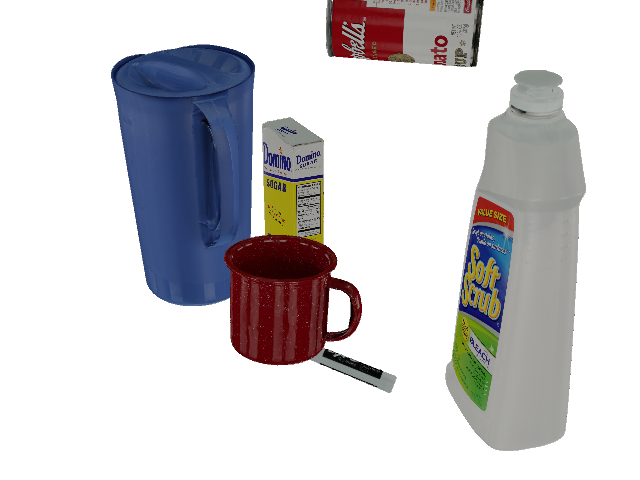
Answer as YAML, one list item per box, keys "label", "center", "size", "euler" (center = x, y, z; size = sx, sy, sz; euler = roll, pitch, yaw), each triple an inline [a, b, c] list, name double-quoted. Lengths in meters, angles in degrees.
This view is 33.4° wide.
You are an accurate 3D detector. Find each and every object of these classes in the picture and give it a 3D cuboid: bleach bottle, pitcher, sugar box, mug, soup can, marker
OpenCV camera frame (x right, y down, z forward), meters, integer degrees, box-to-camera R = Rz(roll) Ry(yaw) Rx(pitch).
- label: "bleach bottle"
  center: [0.127, 0.010, 0.690]
  size: [0.068, 0.251, 0.102]
  euler: [-8, 30, -12]
- label: "pitcher"
  center: [-0.122, -0.056, 1.037]
  size: [0.145, 0.243, 0.149]
  euler: [8, 32, 15]
- label: "sugar box"
  center: [-0.032, -0.044, 1.236]
  size: [0.048, 0.176, 0.093]
  euler: [-14, 27, -22]
- label: "mug"
  center: [-0.022, 0.052, 0.885]
  size: [0.117, 0.081, 0.093]
  euler: [8, 24, 13]
- label: "soup can"
  center: [0.059, -0.155, 0.728]
  size: [0.102, 0.068, 0.068]
  euler: [6, 1, 7]
- label: "marker"
  center: [0.020, 0.127, 1.104]
  size: [0.121, 0.020, 0.020]
  euler: [22, 2, 6]
